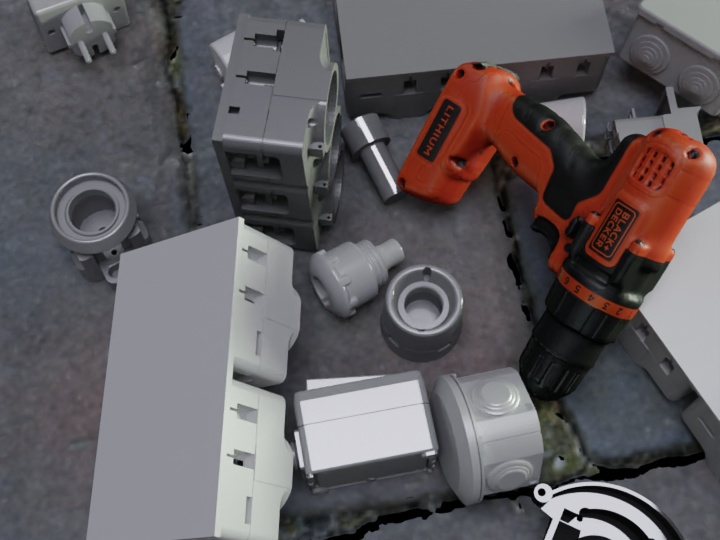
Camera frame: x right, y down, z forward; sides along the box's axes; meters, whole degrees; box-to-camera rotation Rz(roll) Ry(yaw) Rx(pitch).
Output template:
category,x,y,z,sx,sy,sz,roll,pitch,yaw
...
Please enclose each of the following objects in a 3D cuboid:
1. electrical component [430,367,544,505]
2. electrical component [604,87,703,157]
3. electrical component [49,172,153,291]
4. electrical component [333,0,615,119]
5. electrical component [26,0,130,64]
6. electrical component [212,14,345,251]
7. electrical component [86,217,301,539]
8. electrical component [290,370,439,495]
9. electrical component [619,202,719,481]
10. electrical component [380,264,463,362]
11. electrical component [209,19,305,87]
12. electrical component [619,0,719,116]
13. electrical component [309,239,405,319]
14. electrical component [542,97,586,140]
category,x,y,z,sx,sy,sz,roll,pitch,yaw
electrical component,0.076,0.101,0.662,0.051,0.080,0.080,-10,68,-10
electrical component,0.207,-0.082,0.754,0.064,0.042,0.081,-6,67,2
electrical component,-0.176,-0.031,0.727,0.058,0.057,0.078,-28,71,-10
electrical component,0.077,-0.177,0.782,0.186,0.060,0.105,-6,68,-2
electrical component,-0.204,-0.184,0.794,0.066,0.047,0.076,-23,67,-12
electrical component,-0.046,-0.083,0.697,0.062,0.150,0.089,7,68,4
electrical component,-0.098,0.074,0.655,0.105,0.060,0.186,-14,63,35
electrical component,-0.004,0.099,0.671,0.096,0.061,0.061,-10,69,-4
electrical component,0.249,0.058,0.688,0.105,0.060,0.186,-28,71,-10
electrical component,0.041,0.027,0.708,0.055,0.047,0.055,0,68,0
electrical component,-0.074,-0.161,0.787,0.078,0.040,0.040,-30,71,-11
electrical component,0.246,-0.166,0.771,0.100,0.048,0.100,37,53,15
electrical component,0.000,0.000,0.722,0.062,0.048,0.048,-28,71,-18
electrical component,0.125,-0.102,0.763,0.065,0.044,0.044,3,68,7
